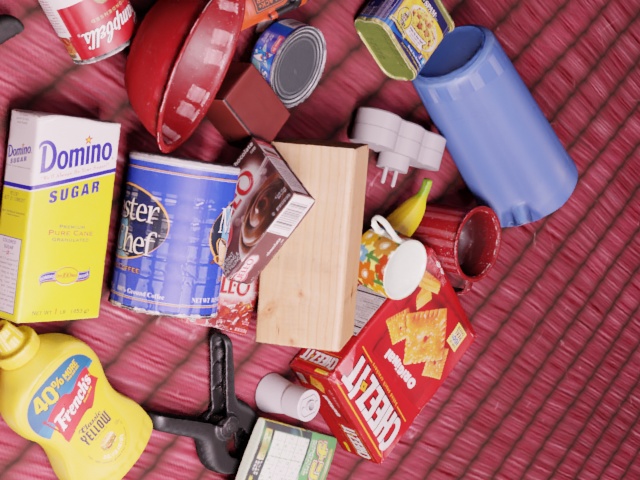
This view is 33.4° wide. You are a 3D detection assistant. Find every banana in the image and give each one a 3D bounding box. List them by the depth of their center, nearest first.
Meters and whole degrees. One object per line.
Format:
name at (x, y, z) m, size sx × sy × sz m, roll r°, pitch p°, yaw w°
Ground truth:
banana at (0.057, -0.001, 1.226) m, size 0.197 × 0.037 × 0.069 m, roll -36°, pitch 130°, yaw -29°

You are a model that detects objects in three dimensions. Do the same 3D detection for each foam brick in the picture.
foam brick at (-0.078, -0.132, 1.047) m, size 0.051 × 0.053 × 0.078 m, roll -57°, pitch 134°, yaw -19°

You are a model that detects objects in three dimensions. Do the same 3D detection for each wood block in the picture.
wood block at (-0.007, 0.001, 1.103) m, size 0.090 × 0.090 × 0.206 m, roll -33°, pitch 128°, yaw -76°

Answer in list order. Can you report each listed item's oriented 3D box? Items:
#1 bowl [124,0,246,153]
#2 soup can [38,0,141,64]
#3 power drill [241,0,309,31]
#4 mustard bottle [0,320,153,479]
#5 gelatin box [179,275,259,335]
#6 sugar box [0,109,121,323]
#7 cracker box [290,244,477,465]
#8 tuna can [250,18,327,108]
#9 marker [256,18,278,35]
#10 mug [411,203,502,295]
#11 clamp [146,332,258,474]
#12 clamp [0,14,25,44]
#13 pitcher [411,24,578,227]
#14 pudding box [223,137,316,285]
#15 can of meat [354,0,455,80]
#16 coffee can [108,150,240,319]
bowl at (-0.124, -0.159, 0.927) m, size 0.162 × 0.055 × 0.162 m, roll 26°, pitch 89°, yaw -84°
soup can at (-0.201, -0.208, 0.891) m, size 0.068 × 0.069 × 0.102 m, roll -46°, pitch 127°, yaw -29°
power drill at (-0.059, -0.302, 1.004) m, size 0.184 × 0.057 × 0.187 m, roll -32°, pitch 120°, yaw -23°
mustard bottle at (-0.231, 0.140, 0.949) m, size 0.096 × 0.058 × 0.191 m, roll -50°, pitch 130°, yaw -25°
gelatin box at (-0.103, 0.053, 1.081) m, size 0.089 × 0.030 × 0.073 m, roll 19°, pitch 85°, yaw -47°
sugar box at (-0.227, -0.020, 0.920) m, size 0.093 × 0.048 × 0.176 m, roll -1°, pitch 102°, yaw -54°
cracker box at (0.082, 0.130, 1.260) m, size 0.213 × 0.072 × 0.164 m, roll -49°, pitch 130°, yaw -26°
tuna can at (-0.033, -0.180, 1.079) m, size 0.086 × 0.034 × 0.086 m, roll -37°, pitch 142°, yaw -37°
marker at (-0.041, -0.265, 1.077) m, size 0.020 × 0.020 × 0.121 m, roll 16°, pitch 88°, yaw -47°
mug at (0.163, 0.010, 1.308) m, size 0.093 × 0.082 × 0.117 m, roll -21°, pitch 114°, yaw -41°
clamp at (-0.102, 0.179, 1.107) m, size 0.120 × 0.039 × 0.171 m, roll -52°, pitch 137°, yaw -17°
clamp at (-0.322, -0.095, 0.815) m, size 0.209 × 0.036 × 0.164 m, roll -7°, pitch 106°, yaw -46°
pitcher at (0.208, -0.146, 1.298) m, size 0.145 × 0.149 × 0.242 m, roll -45°, pitch 126°, yaw -10°
pudding box at (-0.066, -0.027, 1.025) m, size 0.114 × 0.090 × 0.039 m, roll -50°, pitch 143°, yaw 17°
can of meat at (0.094, -0.241, 1.196) m, size 0.084 × 0.058 × 0.102 m, roll -56°, pitch 132°, yaw -18°
coffee can at (-0.134, -0.006, 0.982) m, size 0.102 × 0.103 × 0.140 m, roll 5°, pitch 96°, yaw -46°
